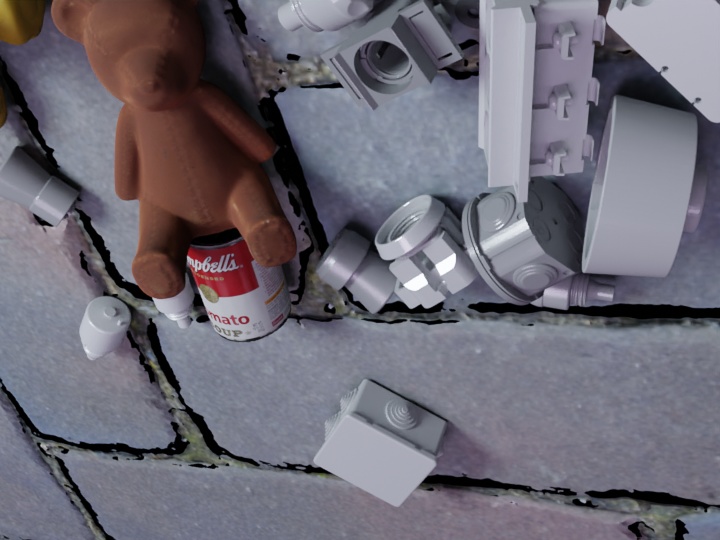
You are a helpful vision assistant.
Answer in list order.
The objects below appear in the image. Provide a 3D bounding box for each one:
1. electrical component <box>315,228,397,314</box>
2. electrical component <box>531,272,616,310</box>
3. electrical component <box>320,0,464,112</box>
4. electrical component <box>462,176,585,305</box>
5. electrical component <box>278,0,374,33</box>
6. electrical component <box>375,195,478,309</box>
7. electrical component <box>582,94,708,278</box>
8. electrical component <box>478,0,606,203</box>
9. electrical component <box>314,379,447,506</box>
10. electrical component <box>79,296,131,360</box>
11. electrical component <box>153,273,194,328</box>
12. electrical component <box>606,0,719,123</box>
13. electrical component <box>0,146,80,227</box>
[{"bbox_3d":[0.000,0.000,0.808,0.055,0.045,0.045,34,136,-8],"label":"electrical component"},{"bbox_3d":[0.148,0.012,0.758,0.061,0.035,0.035,9,134,14],"label":"electrical component"},{"bbox_3d":[0.023,-0.137,0.652,0.081,0.063,0.042,-19,120,37],"label":"electrical component"},{"bbox_3d":[0.109,-0.021,0.712,0.051,0.080,0.080,-31,114,36],"label":"electrical component"},{"bbox_3d":[-0.023,-0.166,0.660,0.062,0.043,0.043,-19,121,38],"label":"electrical component"},{"bbox_3d":[0.048,-0.016,0.760,0.078,0.058,0.057,-33,112,27],"label":"electrical component"},{"bbox_3d":[0.172,-0.047,0.641,0.060,0.108,0.108,10,135,8],"label":"electrical component"},{"bbox_3d":[0.105,-0.113,0.635,0.063,0.078,0.121,-5,132,0],"label":"electrical component"},{"bbox_3d":[0.019,0.150,0.940,0.100,0.048,0.099,28,137,-3],"label":"electrical component"},{"bbox_3d":[-0.234,0.057,0.975,0.040,0.040,0.078,30,137,-4],"label":"electrical component"},{"bbox_3d":[-0.157,0.025,0.913,0.035,0.035,0.061,6,136,20],"label":"electrical component"},{"bbox_3d":[0.185,-0.135,0.583,0.089,0.055,0.050,39,135,-13],"label":"electrical component"},{"bbox_3d":[-0.262,-0.065,0.872,0.065,0.044,0.044,34,136,-15],"label":"electrical component"}]
